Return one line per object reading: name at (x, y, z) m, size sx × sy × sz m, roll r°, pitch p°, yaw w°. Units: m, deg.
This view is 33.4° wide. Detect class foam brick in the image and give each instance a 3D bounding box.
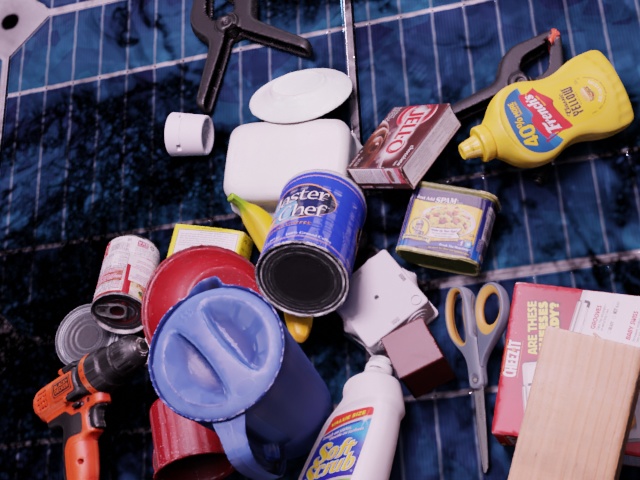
foam brick at (0.104, 0.125, 1.131) m, size 0.051 × 0.078 × 0.053 m, roll -28°, pitch 62°, yaw 5°

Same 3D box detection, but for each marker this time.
marker at (0.268, -0.117, 1.222) m, size 0.020 × 0.020 × 0.121 m, roll 16°, pitch 72°, yaw 23°

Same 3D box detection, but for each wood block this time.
wood block at (0.231, 0.192, 0.977) m, size 0.090 × 0.090 × 0.206 m, roll 13°, pitch 82°, yaw 21°

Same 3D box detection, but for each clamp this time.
clamp at (0.239, -0.167, 1.244) m, size 0.120 × 0.039 × 0.171 m, roll 41°, pitch 84°, yaw 15°
clamp at (-0.123, -0.269, 1.401) m, size 0.164 × 0.036 × 0.210 m, roll -34°, pitch 59°, yaw 1°

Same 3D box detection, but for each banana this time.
banana at (-0.048, 0.033, 1.228) m, size 0.037 × 0.069 × 0.198 m, roll -44°, pitch 64°, yaw 34°

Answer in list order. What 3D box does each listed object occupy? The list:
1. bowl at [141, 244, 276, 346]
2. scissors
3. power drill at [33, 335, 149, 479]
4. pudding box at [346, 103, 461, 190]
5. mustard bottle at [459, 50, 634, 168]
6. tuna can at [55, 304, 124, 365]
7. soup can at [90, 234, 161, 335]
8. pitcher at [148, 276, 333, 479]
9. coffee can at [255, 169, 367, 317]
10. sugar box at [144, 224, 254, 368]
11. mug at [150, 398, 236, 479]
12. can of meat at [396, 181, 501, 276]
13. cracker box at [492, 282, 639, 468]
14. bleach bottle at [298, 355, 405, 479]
bowl at (-0.113, 0.079, 1.180) m, size 0.161 × 0.055 × 0.162 m, roll 6°, pitch 75°, yaw -24°
scissors at (0.177, 0.132, 1.116) m, size 0.096 × 0.016 × 0.202 m, roll -41°, pitch 51°, yaw 41°
power drill at (-0.242, 0.216, 1.179) m, size 0.185 × 0.057 × 0.188 m, roll -34°, pitch 57°, yaw 33°
pudding box at (0.097, -0.108, 1.227) m, size 0.090 × 0.039 × 0.113 m, roll 2°, pitch 49°, yaw 49°
mustard bottle at (0.243, -0.134, 1.185) m, size 0.191 × 0.058 × 0.096 m, roll -23°, pitch 82°, yaw -7°
tuna can at (-0.271, 0.120, 1.274) m, size 0.086 × 0.033 × 0.086 m, roll -7°, pitch 65°, yaw 14°
soup can at (-0.227, 0.051, 1.255) m, size 0.068 × 0.068 × 0.102 m, roll -11°, pitch 42°, yaw 12°
pitcher at (-0.065, 0.156, 1.075) m, size 0.145 × 0.242 × 0.149 m, roll 25°, pitch 76°, yaw 25°
coffee can at (-0.008, 0.001, 1.176) m, size 0.103 × 0.103 × 0.140 m, roll -4°, pitch 36°, yaw 15°
sugar box at (-0.143, 0.072, 1.250) m, size 0.093 × 0.048 × 0.176 m, roll 6°, pitch 72°, yaw 20°
mug at (-0.147, 0.221, 1.168) m, size 0.117 × 0.093 × 0.081 m, roll -44°, pitch 48°, yaw 37°
can of meat at (0.142, -0.012, 1.193) m, size 0.102 × 0.057 × 0.084 m, roll 11°, pitch 72°, yaw 22°
cracker box at (0.294, 0.139, 1.070) m, size 0.214 × 0.072 × 0.164 m, roll 5°, pitch 68°, yaw 20°
bleach bottle at (0.026, 0.229, 1.094) m, size 0.103 × 0.068 × 0.250 m, roll -14°, pitch 41°, yaw 36°
